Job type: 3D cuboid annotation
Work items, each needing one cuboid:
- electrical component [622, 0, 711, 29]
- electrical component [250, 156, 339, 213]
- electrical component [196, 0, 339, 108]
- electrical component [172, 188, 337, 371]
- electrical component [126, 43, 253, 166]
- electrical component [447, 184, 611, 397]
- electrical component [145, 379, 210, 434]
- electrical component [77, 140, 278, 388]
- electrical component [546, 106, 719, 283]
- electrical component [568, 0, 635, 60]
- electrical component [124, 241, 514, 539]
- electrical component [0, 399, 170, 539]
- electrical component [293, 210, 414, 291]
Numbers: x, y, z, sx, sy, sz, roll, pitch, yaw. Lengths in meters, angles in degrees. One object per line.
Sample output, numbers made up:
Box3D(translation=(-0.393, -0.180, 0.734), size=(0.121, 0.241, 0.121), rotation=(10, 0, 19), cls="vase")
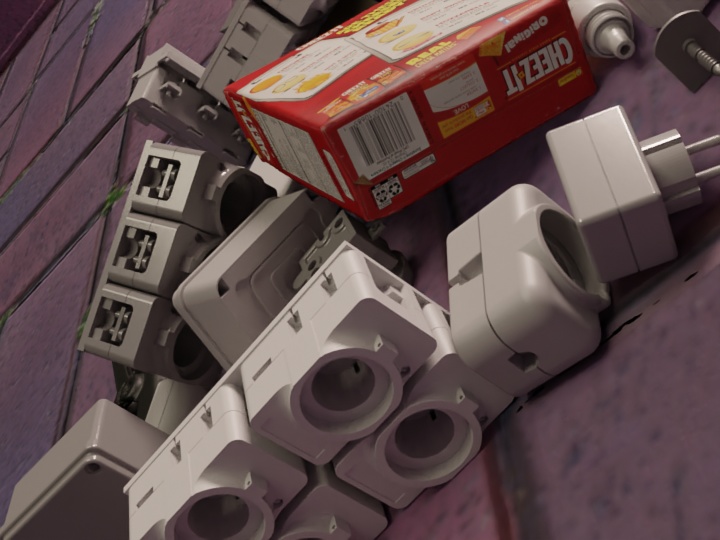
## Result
Box3D(translation=(0.185, -0.173, 0.570), size=(0.083, 0.047, 0.076), rotation=(-53, 24, 2), cls="electrical component")
Box3D(translation=(-0.052, -0.060, 0.835), size=(0.100, 0.048, 0.099), rotation=(-3, 57, 57), cls="electrical component")
Box3D(translation=(-0.056, -0.228, 0.944), size=(0.186, 0.060, 0.105), rotation=(-55, -3, 26), cls="electrical component")
Box3D(translation=(-0.058, 0.009, 0.706), size=(0.057, 0.078, 0.113), rotation=(-13, 29, 49), cls="electrical component")
Box3D(translation=(-0.153, -0.150, 1.019), size=(0.079, 0.121, 0.063), rotation=(-11, 53, 54), cls="electrical component")
Box3D(translation=(0.083, 0.006, 0.535), size=(0.059, 0.054, 0.095), rotation=(-38, 32, 31), cls="electrical component")
Box3D(translation=(-0.131, 0.100, 0.792), size=(0.043, 0.043, 0.081), rotation=(-27, 38, 43), cls="electrical component")
Box3D(translation=(-0.120, -0.001, 0.743), size=(0.062, 0.089, 0.150), rotation=(13, 83, 33), cls="electrical component")
Box3D(translation=(0.136, -0.042, 0.507), size=(0.077, 0.047, 0.065), rotation=(-20, 46, 12), cls="electrical component")
Box3D(translation=(0.142, -0.138, 0.621), size=(0.035, 0.035, 0.061), rotation=(-46, 30, 18), cls="electrical component")
Box3D(translation=(-0.023, 0.092, 0.556), size=(0.186, 0.105, 0.060), rotation=(-48, 28, 15), cls="electrical component")
Box3D(translation=(-0.159, 0.155, 0.704), size=(0.109, 0.109, 0.056), rotation=(-43, 27, 23), cls="electrical component")
Box3D(translation=(0.000, 0.000, 0.675), size=(0.066, 0.055, 0.048), rotation=(-50, 28, 12), cls="electrical component")
